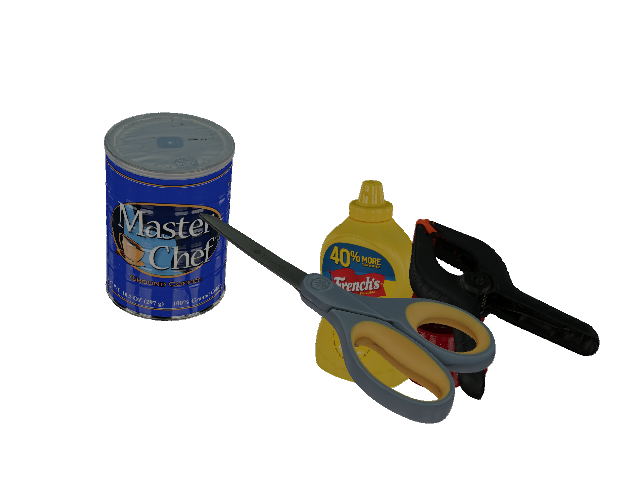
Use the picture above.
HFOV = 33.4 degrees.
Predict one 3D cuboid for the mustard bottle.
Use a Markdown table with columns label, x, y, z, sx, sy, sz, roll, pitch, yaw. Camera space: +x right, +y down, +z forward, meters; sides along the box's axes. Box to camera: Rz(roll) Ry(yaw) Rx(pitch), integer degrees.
| label | x | y | z | sx | sy | sz | roll | pitch | yaw |
| --- | --- | --- | --- | --- | --- | --- | --- | --- | --- |
| mustard bottle | 0.045 | 0.038 | 1.008 | 0.096 | 0.192 | 0.058 | 13 | 19 | 33 |

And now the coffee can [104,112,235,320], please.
| label | x | y | z | sx | sy | sz | roll | pitch | yaw |
| --- | --- | --- | --- | --- | --- | --- | --- | --- | --- |
| coffee can | -0.125 | -0.020 | 0.877 | 0.102 | 0.140 | 0.103 | 5 | 32 | -3 |

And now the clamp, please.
| label | x | y | z | sx | sy | sz | roll | pitch | yaw |
| --- | --- | --- | --- | --- | --- | --- | --- | --- | --- |
| clamp | 0.131 | 0.044 | 0.823 | 0.120 | 0.039 | 0.171 | -5 | 46 | -23 |

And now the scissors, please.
| label | x | y | z | sx | sy | sz | roll | pitch | yaw |
| --- | --- | --- | --- | --- | --- | --- | --- | --- | --- |
| scissors | 0.019 | 0.029 | 0.608 | 0.096 | 0.016 | 0.202 | -14 | 42 | -31 |

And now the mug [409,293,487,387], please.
| label | x | y | z | sx | sy | sz | roll | pitch | yaw |
| --- | --- | --- | --- | --- | --- | --- | --- | --- | --- |
| mug | 0.141 | 0.117 | 1.183 | 0.093 | 0.081 | 0.117 | -23 | 39 | -34 |
